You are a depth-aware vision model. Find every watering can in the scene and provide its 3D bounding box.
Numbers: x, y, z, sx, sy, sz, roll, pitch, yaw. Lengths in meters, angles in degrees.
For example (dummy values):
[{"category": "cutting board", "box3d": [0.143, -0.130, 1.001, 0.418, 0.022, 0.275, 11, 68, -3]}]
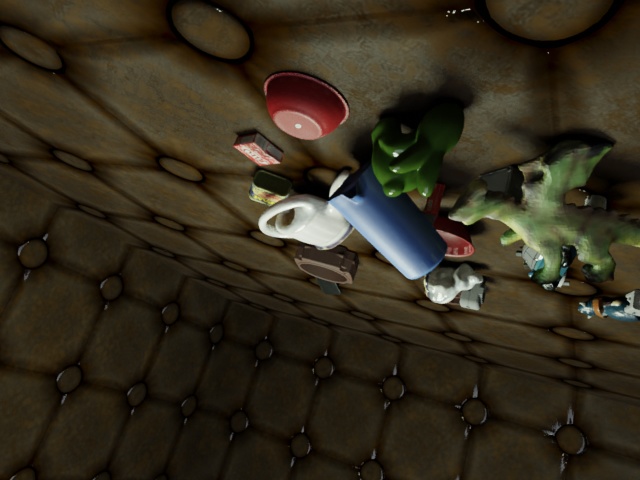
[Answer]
[{"category": "watering can", "box3d": [0.004, -0.064, 1.281, 0.223, 0.106, 0.344, 21, 147, -41]}]

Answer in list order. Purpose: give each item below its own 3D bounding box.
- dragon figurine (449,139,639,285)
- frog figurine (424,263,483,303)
[{"category": "dragon figurine", "box3d": [0.418, -0.053, 0.834, 0.409, 0.125, 0.237, -7, 132, 13]}, {"category": "frog figurine", "box3d": [0.384, 0.122, 1.473, 0.159, 0.122, 0.138, 2, -170, 20]}]
